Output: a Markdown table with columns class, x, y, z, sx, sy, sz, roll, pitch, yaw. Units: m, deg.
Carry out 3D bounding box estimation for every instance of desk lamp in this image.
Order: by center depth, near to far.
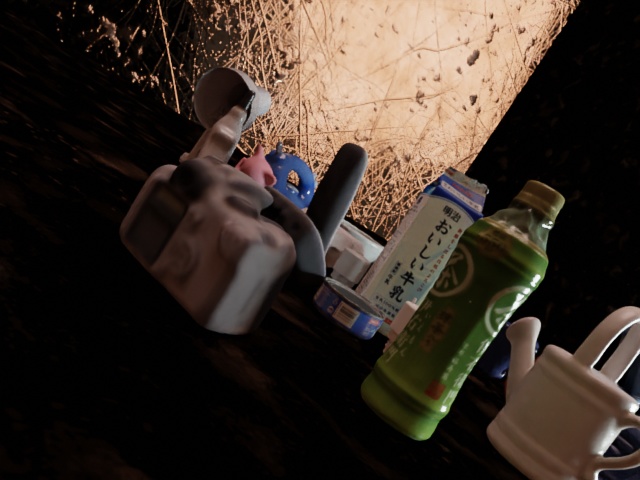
| class | x | y | z | sx | sy | sz | roll | pitch | yaw |
| --- | --- | --- | --- | --- | --- | --- | --- | --- | --- |
| desk lamp | -0.181 | -0.219 | 1.116 | 0.118 | 0.213 | 0.203 | 34 | 6 | 8 |

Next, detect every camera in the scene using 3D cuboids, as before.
| class | x | y | z | sx | sy | sz | roll | pitch | yaw |
| --- | --- | --- | --- | --- | --- | --- | --- | --- | --- |
| camera | -0.066 | 0.002 | 0.472 | 0.142 | 0.101 | 0.137 | 37 | 7 | 36 |

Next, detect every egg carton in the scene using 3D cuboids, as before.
| class | x | y | z | sx | sy | sz | roll | pitch | yaw |
| --- | --- | --- | --- | --- | --- | --- | --- | --- | --- |
| egg carton | 0.009 | 0.004 | 1.016 | 0.151 | 0.069 | 0.107 | 27 | 8 | -45 |

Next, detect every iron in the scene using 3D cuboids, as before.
| class | x | y | z | sx | sy | sz | roll | pitch | yaw |
| --- | --- | --- | --- | --- | --- | --- | --- | --- | --- |
| iron | -0.064 | -0.103 | 1.147 | 0.118 | 0.141 | 0.259 | 36 | 6 | 25 |

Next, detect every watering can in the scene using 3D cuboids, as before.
| class | x | y | z | sx | sy | sz | roll | pitch | yaw |
| --- | --- | --- | --- | --- | --- | --- | --- | --- | --- |
| watering can | 0.257 | 0.144 | 0.579 | 0.172 | 0.194 | 0.101 | 36 | 6 | 27 |

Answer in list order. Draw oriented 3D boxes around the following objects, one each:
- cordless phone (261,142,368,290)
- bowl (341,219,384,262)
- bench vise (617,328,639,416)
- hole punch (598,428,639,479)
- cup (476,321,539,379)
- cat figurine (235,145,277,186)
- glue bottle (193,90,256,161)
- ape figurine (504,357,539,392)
| class | x | y | z | sx | sy | sz | roll | pitch | yaw |
| --- | --- | --- | --- | --- | --- | --- | --- | --- | --- |
| cordless phone | -0.015 | -0.045 | 0.717 | 0.094 | 0.185 | 0.147 | 28 | 8 | -41 |
| bowl | 0.055 | 0.005 | 1.224 | 0.167 | 0.074 | 0.167 | 33 | 6 | -3 |
| bench vise | 0.470 | 0.231 | 0.884 | 0.207 | 0.219 | 0.121 | 32 | 6 | -6 |
| hole punch | 0.360 | 0.257 | 0.713 | 0.101 | 0.091 | 0.108 | 29 | 7 | -38 |
| cup | 0.315 | 0.194 | 0.973 | 0.092 | 0.095 | 0.117 | 31 | 6 | -16 |
| cat figurine | -0.121 | -0.101 | 0.937 | 0.067 | 0.117 | 0.127 | 30 | 7 | -28 |
| glue bottle | -0.130 | -0.113 | 0.717 | 0.037 | 0.173 | 0.078 | 31 | 6 | -17 |
| ape figurine | 0.322 | 0.214 | 0.856 | 0.077 | 0.092 | 0.076 | 37 | 7 | 36 |
